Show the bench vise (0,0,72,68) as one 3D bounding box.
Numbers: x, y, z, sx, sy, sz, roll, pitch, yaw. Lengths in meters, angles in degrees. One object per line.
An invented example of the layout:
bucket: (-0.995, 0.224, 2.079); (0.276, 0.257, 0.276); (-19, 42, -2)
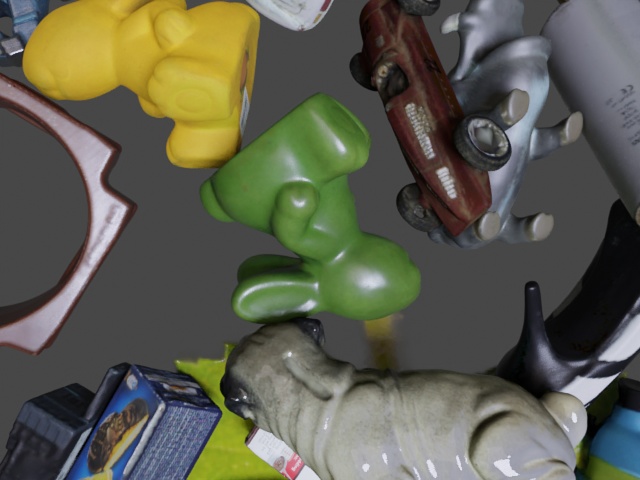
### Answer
bench vise: (-0.265, -0.270, 0.424); (0.224, 0.129, 0.240); (-24, 108, -5)

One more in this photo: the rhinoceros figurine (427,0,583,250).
rhinoceros figurine: (0.127, -0.084, 0.402); (0.073, 0.112, 0.190); (0, 101, -24)

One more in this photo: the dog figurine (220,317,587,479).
dog figurine: (0.048, 0.103, 0.350); (0.172, 0.121, 0.190); (-39, 80, -9)

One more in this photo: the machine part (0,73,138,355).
machine part: (-0.262, -0.023, 0.404); (0.201, 0.087, 0.201); (32, 84, -19)

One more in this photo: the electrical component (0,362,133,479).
electrical component: (-0.201, 0.144, 0.425); (0.048, 0.075, 0.119); (28, 93, 6)

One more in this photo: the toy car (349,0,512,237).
toy car: (0.067, -0.098, 0.384); (0.053, 0.089, 0.202); (2, 60, -28)

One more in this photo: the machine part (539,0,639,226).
machine part: (0.218, -0.095, 0.372); (0.079, 0.079, 0.243); (-12, 57, 4)

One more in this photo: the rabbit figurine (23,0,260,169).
rabbit figurine: (-0.138, -0.149, 0.415); (0.173, 0.122, 0.162); (4, 78, 1)

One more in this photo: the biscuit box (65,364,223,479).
biscuit box: (-0.159, 0.200, 0.414); (0.059, 0.062, 0.202); (28, 88, 42)

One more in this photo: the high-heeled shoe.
high-heeled shoe: (0.238, 0.054, 0.406); (0.249, 0.086, 0.145); (-23, 116, -12)

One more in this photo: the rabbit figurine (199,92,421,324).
rabbit figurine: (-0.001, -0.001, 0.401); (0.159, 0.121, 0.170); (-37, 98, 4)

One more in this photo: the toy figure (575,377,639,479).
toy figure: (0.213, 0.192, 0.378); (0.089, 0.082, 0.180); (13, 90, -29)

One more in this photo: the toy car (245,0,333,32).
toy car: (-0.069, -0.252, 0.436); (0.202, 0.056, 0.073); (41, 128, 5)
